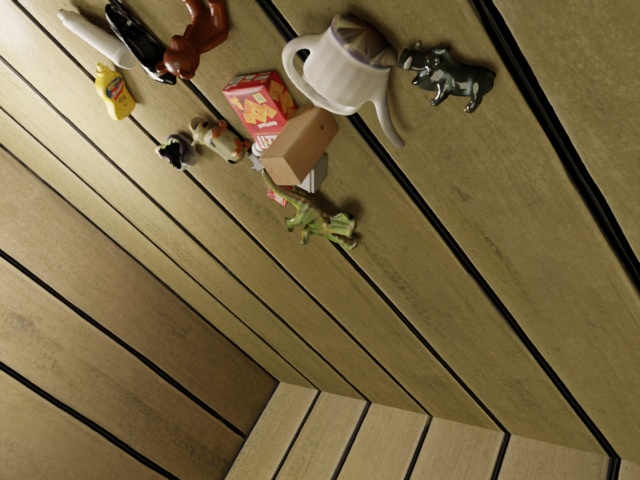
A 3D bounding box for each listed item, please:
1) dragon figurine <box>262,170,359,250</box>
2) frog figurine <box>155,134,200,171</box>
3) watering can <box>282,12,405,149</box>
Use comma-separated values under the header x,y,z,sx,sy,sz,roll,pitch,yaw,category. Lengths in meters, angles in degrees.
x,y,z,sx,sy,sz,roll,pitch,yaw,category
0.005,-0.080,1.582,0.243,0.124,0.403,4,151,32,dragon figurine
-0.474,-0.297,1.775,0.138,0.122,0.160,18,-175,9,frog figurine
0.088,-0.339,1.101,0.346,0.106,0.220,29,144,-13,watering can
